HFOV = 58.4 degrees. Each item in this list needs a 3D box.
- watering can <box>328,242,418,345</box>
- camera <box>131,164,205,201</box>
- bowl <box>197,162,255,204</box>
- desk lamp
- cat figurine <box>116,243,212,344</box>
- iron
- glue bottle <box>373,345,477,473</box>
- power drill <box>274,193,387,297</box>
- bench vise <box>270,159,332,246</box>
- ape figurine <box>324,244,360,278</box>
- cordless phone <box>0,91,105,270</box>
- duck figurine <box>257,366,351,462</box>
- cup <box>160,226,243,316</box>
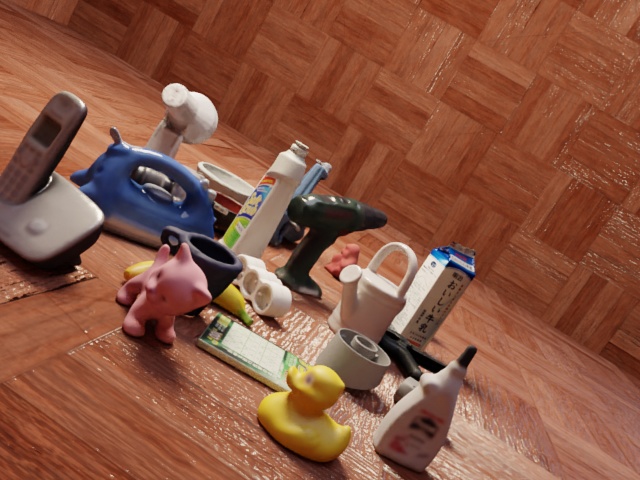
[{"bbox_3d":[0.100,0.092,1.013,0.100,0.194,0.173,36,12,23],"label":"watering can"},{"bbox_3d":[-0.293,-0.107,1.088,0.137,0.101,0.142,24,13,-31],"label":"camera"},{"bbox_3d":[-0.229,-0.114,1.361,0.167,0.074,0.167,30,11,-6],"label":"bowl"},{"bbox_3d":[-0.336,-0.246,1.294,0.118,0.213,0.203,32,11,5],"label":"desk lamp"},{"bbox_3d":[-0.174,0.052,0.659,0.067,0.117,0.127,23,13,-35],"label":"cat figurine"},{"bbox_3d":[-0.255,-0.071,0.923,0.259,0.141,0.118,23,13,-35],"label":"iron"},{"bbox_3d":[0.139,0.199,0.699,0.078,0.173,0.037,28,11,-14],"label":"glue bottle"},{"bbox_3d":[0.010,0.004,1.126,0.231,0.208,0.075,20,15,-44],"label":"power drill"},{"bbox_3d":[-0.046,-0.087,1.349,0.121,0.219,0.207,31,11,2],"label":"bench vise"},{"bbox_3d":[0.062,0.049,1.374,0.076,0.092,0.078,31,11,2],"label":"ape figurine"},{"bbox_3d":[-0.308,-0.071,0.669,0.147,0.185,0.094,34,11,16],"label":"cordless phone"},{"bbox_3d":[-0.005,0.181,0.623,0.104,0.086,0.078,32,11,7],"label":"duck figurine"},{"bbox_3d":[-0.173,0.044,0.756,0.117,0.095,0.092,32,11,3],"label":"cup"}]
